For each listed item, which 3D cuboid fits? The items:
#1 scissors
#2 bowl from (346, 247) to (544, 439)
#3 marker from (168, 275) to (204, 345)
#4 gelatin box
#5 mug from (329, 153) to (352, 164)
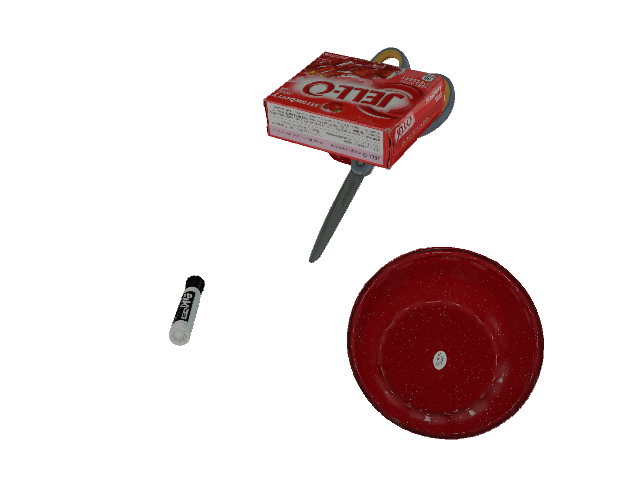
[{"bbox_3d":[0.056,-0.070,0.919,0.096,0.202,0.016,9,-11,21],"label":"scissors"},{"bbox_3d":[0.096,0.088,0.850,0.162,0.162,0.055,0,7,12],"label":"bowl"},{"bbox_3d":[-0.124,0.063,1.002,0.020,0.020,0.121,0,21,1],"label":"marker"},{"bbox_3d":[0.022,-0.083,0.657,0.089,0.030,0.073,17,41,27],"label":"gelatin box"},{"bbox_3d":[0.058,-0.144,1.317,0.093,0.081,0.117,16,25,27],"label":"mug"}]
